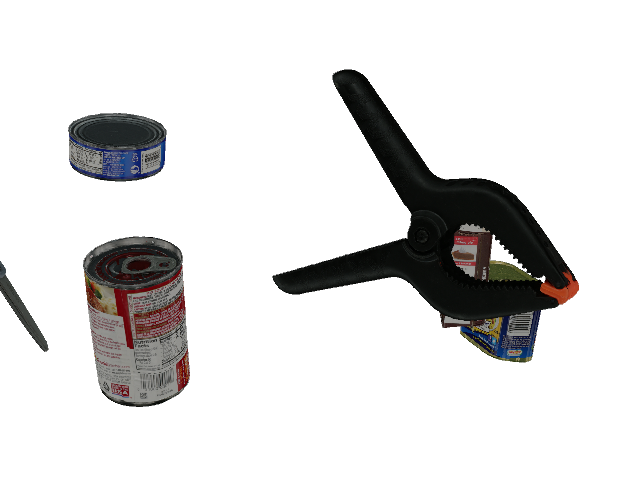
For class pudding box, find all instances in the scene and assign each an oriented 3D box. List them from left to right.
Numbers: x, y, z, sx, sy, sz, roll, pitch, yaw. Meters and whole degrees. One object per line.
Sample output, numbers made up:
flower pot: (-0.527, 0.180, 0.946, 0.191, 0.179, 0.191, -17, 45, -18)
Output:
pudding box: (0.118, 0.009, 0.903, 0.039, 0.090, 0.113, 0, 25, -2)

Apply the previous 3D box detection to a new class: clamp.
clamp: (0.071, -0.016, 0.706, 0.210, 0.165, 0.036, 18, 17, 25)

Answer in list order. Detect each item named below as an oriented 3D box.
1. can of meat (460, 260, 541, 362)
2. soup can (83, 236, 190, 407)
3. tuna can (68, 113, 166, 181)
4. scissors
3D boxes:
can of meat: (0.197, 0.076, 1.163, 0.057, 0.084, 0.102, 2, 16, -22)
soup can: (-0.128, 0.058, 0.754, 0.068, 0.102, 0.068, 0, 29, 0)
tuna can: (-0.180, -0.083, 0.950, 0.086, 0.034, 0.086, 5, 26, -3)
scissors: (-0.325, 0.013, 1.073, 0.016, 0.201, 0.096, -25, 27, 23)
